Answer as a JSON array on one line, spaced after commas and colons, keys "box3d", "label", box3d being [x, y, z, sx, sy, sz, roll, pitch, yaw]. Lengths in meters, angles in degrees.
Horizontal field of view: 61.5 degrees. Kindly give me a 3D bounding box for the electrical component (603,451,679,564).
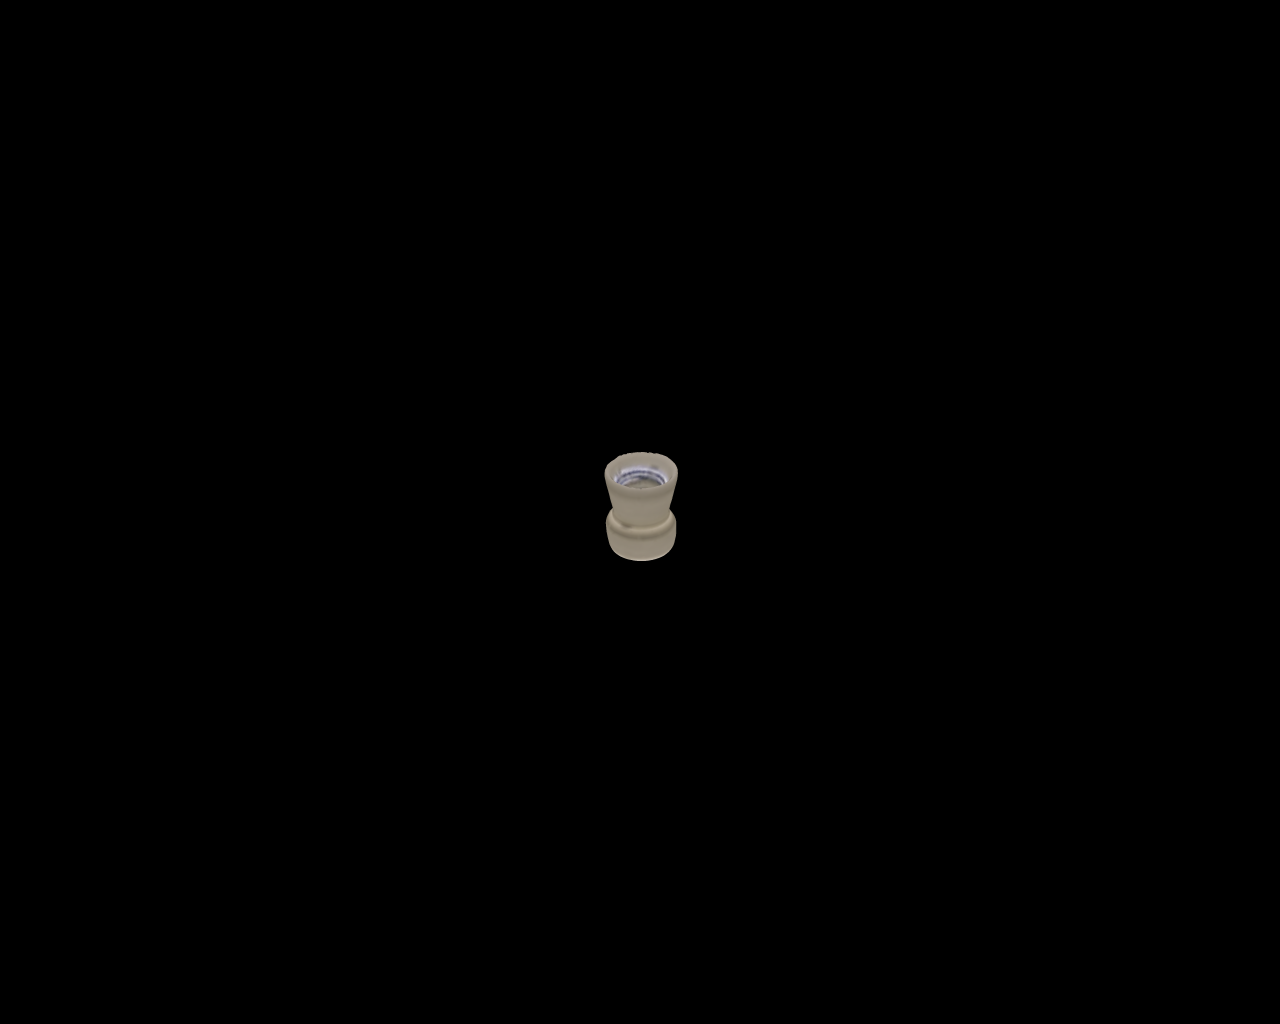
[{"box3d": [0.001, -0.003, 0.650, 0.045, 0.055, 0.045, 0, 33, 0], "label": "electrical component"}]
